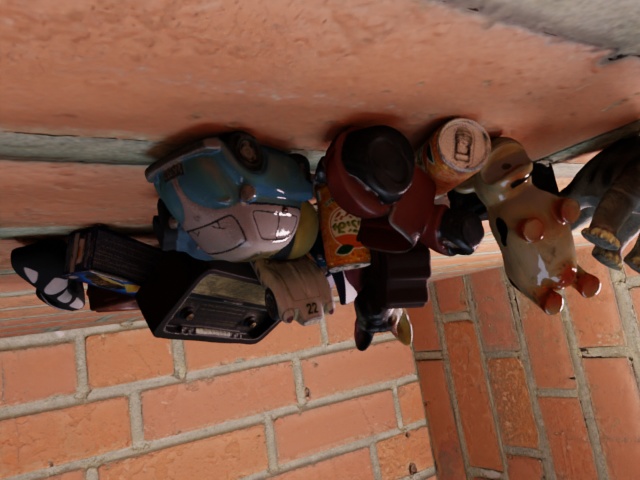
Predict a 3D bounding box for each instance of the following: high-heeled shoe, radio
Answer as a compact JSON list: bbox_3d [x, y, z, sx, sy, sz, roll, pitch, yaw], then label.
[{"bbox_3d":[-0.408,0.057,0.776,0.249,0.086,0.145,-23,162,37],"label":"high-heeled shoe"},{"bbox_3d":[-0.135,0.080,0.763,0.131,0.073,0.229,-47,147,14],"label":"radio"}]

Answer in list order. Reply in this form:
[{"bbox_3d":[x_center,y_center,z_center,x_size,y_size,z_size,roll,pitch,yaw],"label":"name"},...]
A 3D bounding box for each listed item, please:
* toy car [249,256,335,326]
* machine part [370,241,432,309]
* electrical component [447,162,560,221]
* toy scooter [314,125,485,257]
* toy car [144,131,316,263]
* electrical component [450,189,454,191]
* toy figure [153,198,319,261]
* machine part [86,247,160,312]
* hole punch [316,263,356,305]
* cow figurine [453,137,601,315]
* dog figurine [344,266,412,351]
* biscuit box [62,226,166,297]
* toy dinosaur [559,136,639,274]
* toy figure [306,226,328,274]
[{"bbox_3d":[-0.050,0.029,0.667,0.073,0.202,0.056,-7,129,-28],"label":"toy car"},{"bbox_3d":[0.094,0.006,0.683,0.056,0.179,0.179,-6,171,-2],"label":"machine part"},{"bbox_3d":[0.249,-0.061,0.760,0.115,0.058,0.134,-6,170,-7],"label":"electrical component"},{"bbox_3d":[0.060,-0.037,0.529,0.183,0.075,0.135,36,159,-27],"label":"toy scooter"},{"bbox_3d":[-0.073,-0.030,0.493,0.109,0.103,0.161,-14,168,33],"label":"toy car"},{"bbox_3d":[0.154,-0.075,0.686,0.063,0.021,0.094,-10,170,1],"label":"electrical component"},{"bbox_3d":[-0.090,-0.015,0.605,0.180,0.089,0.082,-8,176,-25],"label":"toy figure"},{"bbox_3d":[-0.286,0.070,0.949,0.201,0.087,0.201,-15,167,33],"label":"machine part"},{"bbox_3d":[0.039,0.052,0.970,0.092,0.115,0.142,17,-165,30],"label":"hole punch"},{"bbox_3d":[0.223,-0.026,0.597,0.085,0.194,0.127,-30,-159,-6],"label":"cow figurine"},{"bbox_3d":[0.090,0.062,0.859,0.109,0.219,0.191,-7,170,7],"label":"dog figurine"},{"bbox_3d":[-0.252,0.044,0.749,0.059,0.063,0.202,-11,157,28],"label":"biscuit box"},{"bbox_3d":[0.378,-0.064,0.649,0.131,0.192,0.405,33,-173,-3],"label":"toy dinosaur"},{"bbox_3d":[-0.003,-0.003,0.738,0.058,0.064,0.155,-50,-161,2],"label":"toy figure"}]
